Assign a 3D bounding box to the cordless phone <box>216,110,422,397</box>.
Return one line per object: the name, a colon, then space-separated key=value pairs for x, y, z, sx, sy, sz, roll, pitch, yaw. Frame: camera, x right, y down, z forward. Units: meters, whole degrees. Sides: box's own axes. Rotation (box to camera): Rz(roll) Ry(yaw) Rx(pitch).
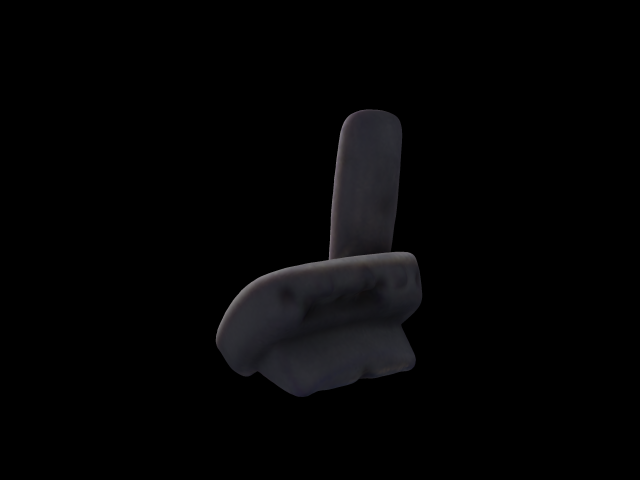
cordless phone: x=0.004 y=0.001 z=0.400 sx=0.148 sy=0.185 sz=0.093 roll=-6 pitch=9 yaw=-42
